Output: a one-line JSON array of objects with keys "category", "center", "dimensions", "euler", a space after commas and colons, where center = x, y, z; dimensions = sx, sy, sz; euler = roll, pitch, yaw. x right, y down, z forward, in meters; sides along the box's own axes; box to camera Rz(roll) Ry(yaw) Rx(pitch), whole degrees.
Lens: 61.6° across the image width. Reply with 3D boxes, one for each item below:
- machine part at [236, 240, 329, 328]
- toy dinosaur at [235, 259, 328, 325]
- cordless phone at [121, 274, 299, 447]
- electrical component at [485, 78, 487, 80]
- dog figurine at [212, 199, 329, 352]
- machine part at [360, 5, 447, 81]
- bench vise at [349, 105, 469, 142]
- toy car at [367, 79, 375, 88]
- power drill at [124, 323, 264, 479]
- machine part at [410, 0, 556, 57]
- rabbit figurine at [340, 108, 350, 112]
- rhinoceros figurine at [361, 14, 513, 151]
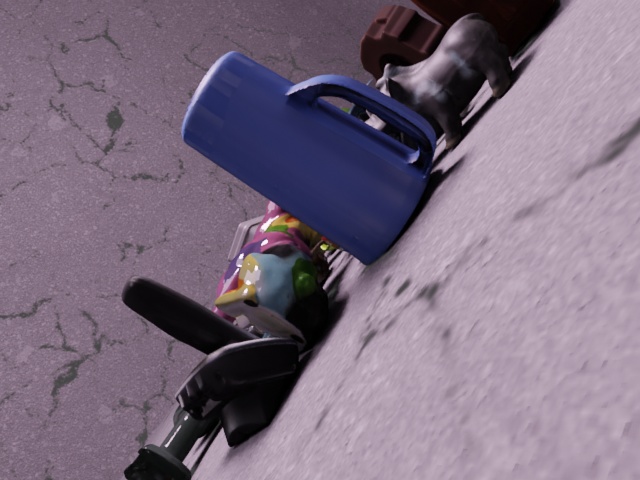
[{"category": "machine part", "center": [-0.060, 0.080, 0.826], "dimensions": [0.243, 0.079, 0.079], "euler": [-49, 6, 35]}, {"category": "toy dinosaur", "center": [-0.117, 0.112, 1.034], "dimensions": [0.198, 0.105, 0.471], "euler": [-50, 14, -21]}, {"category": "cordless phone", "center": [-0.127, 0.115, 0.540], "dimensions": [0.146, 0.184, 0.089], "euler": [-48, 11, 48]}, {"category": "electrical component", "center": [0.192, -0.232, 0.701], "dimensions": [0.021, 0.063, 0.094], "euler": [-54, 3, -1]}, {"category": "dog figurine", "center": [-0.040, 0.018, 0.630], "dimensions": [0.191, 0.108, 0.219], "euler": [-40, 25, 54]}, {"category": "machine part", "center": [0.139, -0.264, 0.806], "dimensions": [0.056, 0.179, 0.179], "euler": [-55, 4, -10]}, {"category": "bench vise", "center": [0.100, -0.150, 0.736], "dimensions": [0.241, 0.128, 0.223], "euler": [-18, 16, 43]}, {"category": "toy car", "center": [0.160, -0.269, 1.044], "dimensions": [0.162, 0.102, 0.109], "euler": [-5, 44, 29]}, {"category": "power drill", "center": [-0.162, 0.228, 0.719], "dimensions": [0.232, 0.086, 0.207], "euler": [-52, 8, 34]}, {"category": "machine part", "center": [0.175, -0.317, 0.644], "dimensions": [0.087, 0.201, 0.201], "euler": [-53, 4, 39]}, {"category": "rabbit figurine", "center": [0.095, -0.262, 1.284], "dimensions": [0.159, 0.170, 0.121], "euler": [-55, 5, -11]}, {"category": "rhinoceros figurine", "center": [0.117, -0.155, 0.586], "dimensions": [0.190, 0.112, 0.073], "euler": [-40, 13, 36]}]
